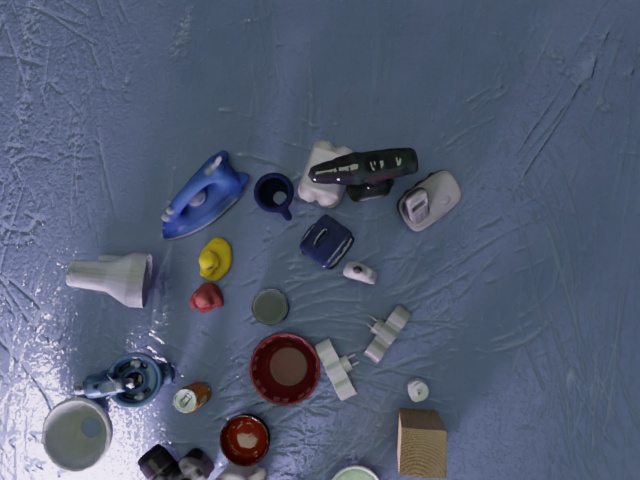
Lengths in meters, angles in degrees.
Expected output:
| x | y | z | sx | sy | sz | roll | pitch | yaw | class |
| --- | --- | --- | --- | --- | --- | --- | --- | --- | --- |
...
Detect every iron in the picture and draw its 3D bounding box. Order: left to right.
| x | y | z | sx | sy | sz | roll | pitch | yaw | class |
| --- | --- | --- | --- | --- | --- | --- | --- | --- | --- |
| -0.291 | -0.097 | 1.324 | 0.258 | 0.141 | 0.118 | -45 | 81 | 0 | iron |

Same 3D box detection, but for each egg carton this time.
| x | y | z | sx | sy | sz | roll | pitch | yaw | class |
| --- | --- | --- | --- | --- | --- | --- | --- | --- | --- |
| 0.016 | -0.153 | 1.333 | 0.107 | 0.069 | 0.150 | 18 | 86 | 8 | egg carton |

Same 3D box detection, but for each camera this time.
| x | y | z | sx | sy | sz | roll | pitch | yaw | class |
| --- | --- | --- | --- | --- | --- | --- | --- | --- | --- |
| -0.336 | 0.520 | 1.282 | 0.143 | 0.101 | 0.136 | -42 | 81 | 0 | camera |

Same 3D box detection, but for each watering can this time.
| x | y | z | sx | sy | sz | roll | pitch | yaw | class |
| --- | --- | --- | --- | --- | --- | --- | --- | --- | --- |
| -0.191 | 0.548 | 1.216 | 0.101 | 0.194 | 0.173 | 32 | 88 | 9 | watering can |

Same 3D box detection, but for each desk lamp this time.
| x | y | z | sx | sy | sz | roll | pitch | yaw | class |
| --- | --- | --- | --- | --- | --- | --- | --- | --- | --- |
| -0.453 | 0.085 | 1.285 | 0.203 | 0.213 | 0.118 | 5 | 84 | 7 | desk lamp |

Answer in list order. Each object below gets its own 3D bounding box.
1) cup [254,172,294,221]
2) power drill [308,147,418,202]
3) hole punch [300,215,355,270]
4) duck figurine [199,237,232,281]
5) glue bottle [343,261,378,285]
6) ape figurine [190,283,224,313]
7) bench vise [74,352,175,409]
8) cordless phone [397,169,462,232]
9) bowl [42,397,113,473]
| x | y | z | sx | sy | sz | roll | pitch | yaw | class |
| --- | --- | --- | --- | --- | --- | --- | --- | --- | --- |
| -0.092 | -0.092 | 1.326 | 0.091 | 0.095 | 0.117 | -32 | 81 | 2 | cup |
| 0.098 | -0.142 | 1.253 | 0.229 | 0.208 | 0.075 | -12 | 82 | 5 | power drill |
| 0.012 | 0.005 | 1.305 | 0.101 | 0.091 | 0.109 | 37 | 89 | 9 | hole punch |
| -0.251 | 0.043 | 1.333 | 0.077 | 0.086 | 0.105 | 17 | 86 | 8 | duck figurine |
| 0.086 | 0.070 | 1.249 | 0.078 | 0.173 | 0.037 | 17 | 86 | 8 | glue bottle |
| -0.264 | 0.136 | 1.321 | 0.077 | 0.092 | 0.076 | 14 | 85 | 8 | ape figurine |
| -0.446 | 0.327 | 1.255 | 0.207 | 0.220 | 0.121 | -28 | 81 | 3 | bench vise |
| 0.239 | -0.096 | 1.244 | 0.147 | 0.185 | 0.094 | -40 | 81 | 1 | cordless phone |
| -0.547 | 0.445 | 1.327 | 0.167 | 0.075 | 0.167 | -1 | 84 | 6 | bowl |
